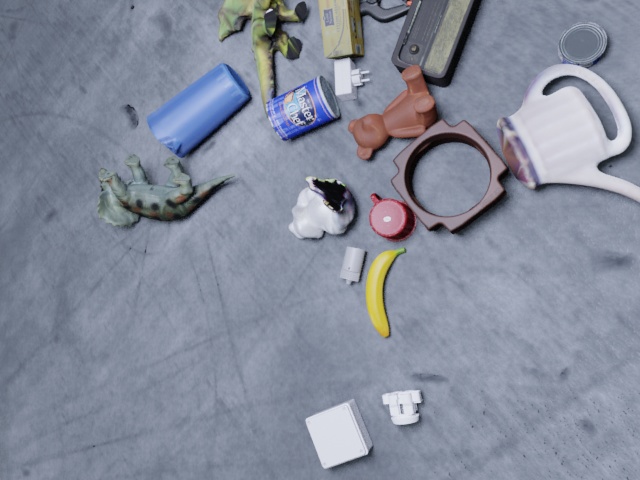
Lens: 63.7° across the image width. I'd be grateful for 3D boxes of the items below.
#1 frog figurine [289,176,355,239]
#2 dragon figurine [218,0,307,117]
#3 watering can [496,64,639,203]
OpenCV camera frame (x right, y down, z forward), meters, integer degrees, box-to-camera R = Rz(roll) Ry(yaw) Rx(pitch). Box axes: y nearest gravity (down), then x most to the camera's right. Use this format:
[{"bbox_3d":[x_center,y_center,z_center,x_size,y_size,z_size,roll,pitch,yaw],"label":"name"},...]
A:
[{"bbox_3d":[0.004,-0.058,1.162,0.138,0.125,0.156,37,135,12],"label":"frog figurine"},{"bbox_3d":[-0.167,-0.527,1.278,0.245,0.122,0.406,23,105,39],"label":"dragon figurine"},{"bbox_3d":[0.477,-0.163,0.970,0.223,0.103,0.351,-25,76,18],"label":"watering can"}]
